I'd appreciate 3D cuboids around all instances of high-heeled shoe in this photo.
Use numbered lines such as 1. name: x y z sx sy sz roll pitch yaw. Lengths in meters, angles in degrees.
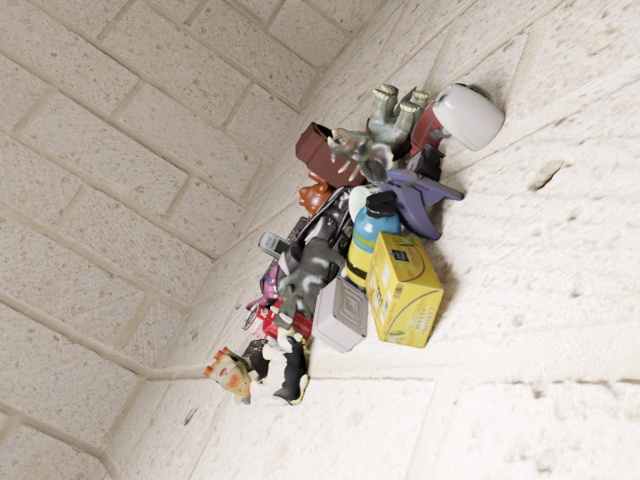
1. high-heeled shoe: -0.002 -0.003 1.085 0.249 0.086 0.145 -59 7 -30

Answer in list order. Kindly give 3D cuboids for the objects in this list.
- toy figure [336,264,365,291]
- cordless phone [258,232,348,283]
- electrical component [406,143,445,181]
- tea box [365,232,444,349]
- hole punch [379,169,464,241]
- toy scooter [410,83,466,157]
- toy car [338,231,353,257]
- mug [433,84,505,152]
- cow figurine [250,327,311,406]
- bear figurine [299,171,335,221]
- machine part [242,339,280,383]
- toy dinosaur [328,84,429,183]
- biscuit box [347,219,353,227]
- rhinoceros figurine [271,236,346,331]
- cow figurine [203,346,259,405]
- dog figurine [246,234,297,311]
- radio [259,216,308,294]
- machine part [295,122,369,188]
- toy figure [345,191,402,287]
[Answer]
1. toy figure: 0.078 0.042 1.008 0.154 0.058 0.064 -61 -8 -3
2. cordless phone: -0.039 0.015 1.191 0.088 0.184 0.146 -43 20 55
3. electrical component: 0.188 -0.117 1.016 0.075 0.048 0.119 -38 22 53
4. tea box: 0.115 0.066 0.773 0.170 0.068 0.098 -92 15 -65
5. hole punch: 0.156 -0.062 0.891 0.092 0.116 0.142 -64 14 5
6. toy scooter: 0.232 -0.224 1.046 0.135 0.075 0.184 -58 12 -4
7. toy car: 0.102 -0.026 1.085 0.201 0.056 0.074 -58 21 0
8. mug: 0.253 -0.223 0.916 0.109 0.107 0.081 -64 18 -16
9. cow figurine: -0.059 0.231 1.014 0.098 0.068 0.167 -4 46 25
10. bear figurine: -0.012 -0.116 1.394 0.196 0.132 0.120 -20 -49 -66
11. machine part: -0.108 0.243 1.082 0.039 0.138 0.084 17 63 30
12. toy dinosaur: 0.158 -0.235 1.193 0.405 0.131 0.192 -35 -32 -59
13. biscuit box: 0.079 -0.072 1.233 0.063 0.059 0.203 -59 16 -9
14. rhinoceros figurine: -0.025 0.087 1.039 0.190 0.112 0.073 -64 29 1
15. cow figurine: -0.200 0.313 1.244 0.085 0.127 0.195 -58 1 -9
16. dog figurine: -0.094 0.113 1.315 0.219 0.108 0.192 -49 17 36
17. radio: -0.071 0.049 1.424 0.229 0.073 0.131 -55 15 2
18. machine part: 0.041 -0.204 1.350 0.087 0.201 0.201 -52 16 17
19. toy figure: 0.088 0.002 0.894 0.082 0.089 0.179 -53 -28 -39
